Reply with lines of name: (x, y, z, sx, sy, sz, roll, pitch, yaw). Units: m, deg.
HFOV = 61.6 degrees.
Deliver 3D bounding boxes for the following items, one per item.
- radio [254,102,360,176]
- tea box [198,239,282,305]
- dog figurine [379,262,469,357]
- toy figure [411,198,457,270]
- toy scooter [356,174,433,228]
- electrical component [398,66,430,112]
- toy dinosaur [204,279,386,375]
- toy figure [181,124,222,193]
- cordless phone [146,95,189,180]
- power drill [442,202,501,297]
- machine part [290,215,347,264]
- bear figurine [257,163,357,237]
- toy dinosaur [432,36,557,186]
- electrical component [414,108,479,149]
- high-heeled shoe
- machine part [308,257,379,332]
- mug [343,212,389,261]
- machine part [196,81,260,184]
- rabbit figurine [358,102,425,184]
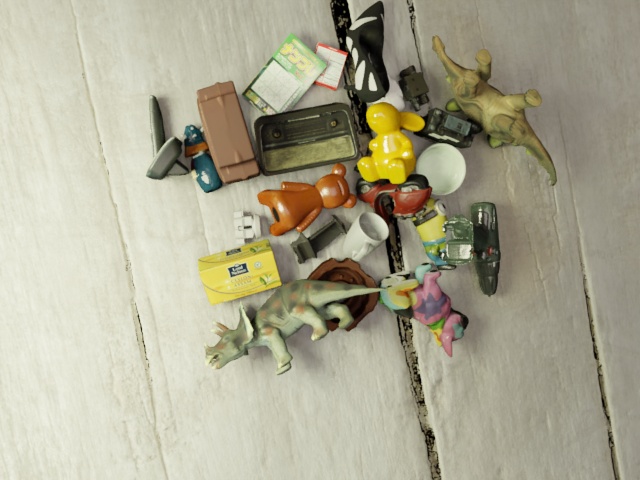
radio: (-0.033, -0.231, 1.220, 0.230, 0.073, 0.131, -12, 107, -8)
tea box: (-0.182, 0.073, 1.220, 0.170, 0.068, 0.098, -17, 120, -4)
dog figurine: (0.252, 0.178, 1.286, 0.192, 0.108, 0.219, -19, 100, -7)
toy figure: (0.276, -0.015, 1.286, 0.089, 0.082, 0.180, -17, 99, -8)
toy scooter: (0.175, -0.082, 1.252, 0.184, 0.075, 0.135, 0, 111, 27)
electrical component: (0.219, -0.353, 1.256, 0.078, 0.045, 0.102, -34, 98, -32)
toy dinosaur: (-0.065, 0.163, 1.196, 0.405, 0.131, 0.192, -36, 74, 2)
toy figure: (-0.269, -0.182, 1.207, 0.058, 0.064, 0.154, -21, 93, 32)
cordless phone: (-0.340, -0.222, 1.148, 0.089, 0.147, 0.184, -9, 98, -16)
power drill: (0.367, 0.022, 1.258, 0.207, 0.086, 0.232, 3, 87, -45)
machine part: (-0.003, -0.004, 1.258, 0.139, 0.039, 0.084, -34, 132, -12)
bear figurine: (-0.026, -0.094, 1.234, 0.196, 0.132, 0.120, -27, 99, -24)
toy dinosaur: (0.410, -0.283, 1.223, 0.471, 0.198, 0.105, 44, 87, -9)
electrical component: (0.294, -0.255, 1.242, 0.115, 0.134, 0.058, 17, 93, -11)
high-heeled shoe: (0.127, -0.422, 1.188, 0.086, 0.145, 0.248, 18, 90, -39)
machine part: (0.046, 0.127, 1.277, 0.179, 0.056, 0.179, -1, 95, -7)
mug: (0.098, 0.006, 1.241, 0.081, 0.107, 0.109, 22, 50, -14)
machine part: (-0.194, -0.222, 1.142, 0.087, 0.201, 0.201, -18, 97, -4)
rabbit figurine: (0.162, -0.229, 1.195, 0.162, 0.122, 0.173, -37, 120, -27)
